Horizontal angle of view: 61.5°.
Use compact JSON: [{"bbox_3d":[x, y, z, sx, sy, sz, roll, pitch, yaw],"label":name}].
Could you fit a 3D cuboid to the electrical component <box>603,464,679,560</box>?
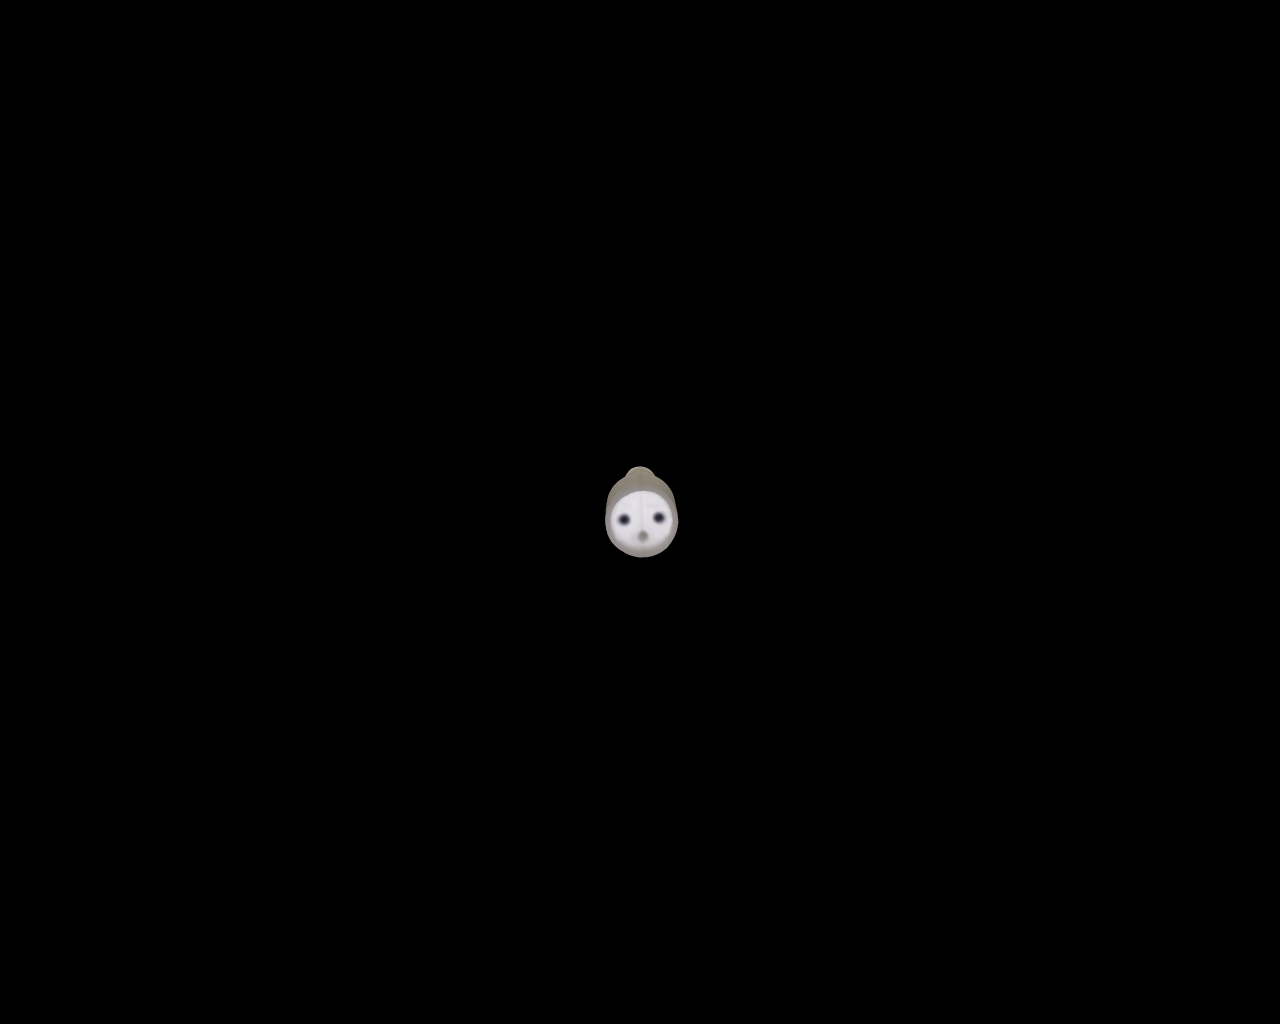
[{"bbox_3d":[0.001,-0.003,0.650,0.043,0.043,0.081,0,13,0],"label":"electrical component"}]
